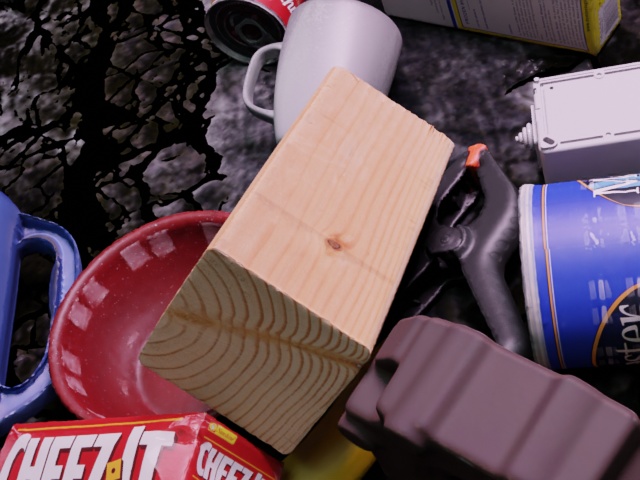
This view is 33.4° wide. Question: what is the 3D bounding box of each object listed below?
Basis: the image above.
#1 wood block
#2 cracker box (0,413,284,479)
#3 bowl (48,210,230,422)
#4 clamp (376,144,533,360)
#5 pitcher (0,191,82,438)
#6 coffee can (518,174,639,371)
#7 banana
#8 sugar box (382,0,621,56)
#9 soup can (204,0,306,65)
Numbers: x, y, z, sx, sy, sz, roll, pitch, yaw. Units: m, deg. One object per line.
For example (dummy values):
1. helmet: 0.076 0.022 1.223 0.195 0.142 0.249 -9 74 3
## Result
1. wood block: -0.004 0.000 0.580 0.091 0.090 0.205 33 36 -3
2. cracker box: -0.125 0.195 0.524 0.164 0.072 0.213 -11 50 38
3. bowl: -0.082 0.060 0.656 0.162 0.055 0.162 -10 50 13
4. clamp: 0.073 0.016 0.646 0.120 0.039 0.171 -7 45 22
5. pitcher: -0.245 0.081 0.662 0.149 0.144 0.243 -32 48 29
6. coffee can: 0.181 0.014 0.561 0.140 0.102 0.102 -6 52 16
7. banana: -0.020 0.126 0.579 0.198 0.037 0.070 -33 63 4
8. sugar box: 0.119 -0.191 0.752 0.176 0.093 0.048 22 63 32
9. soup can: -0.042 -0.196 0.834 0.069 0.068 0.102 4 55 23
